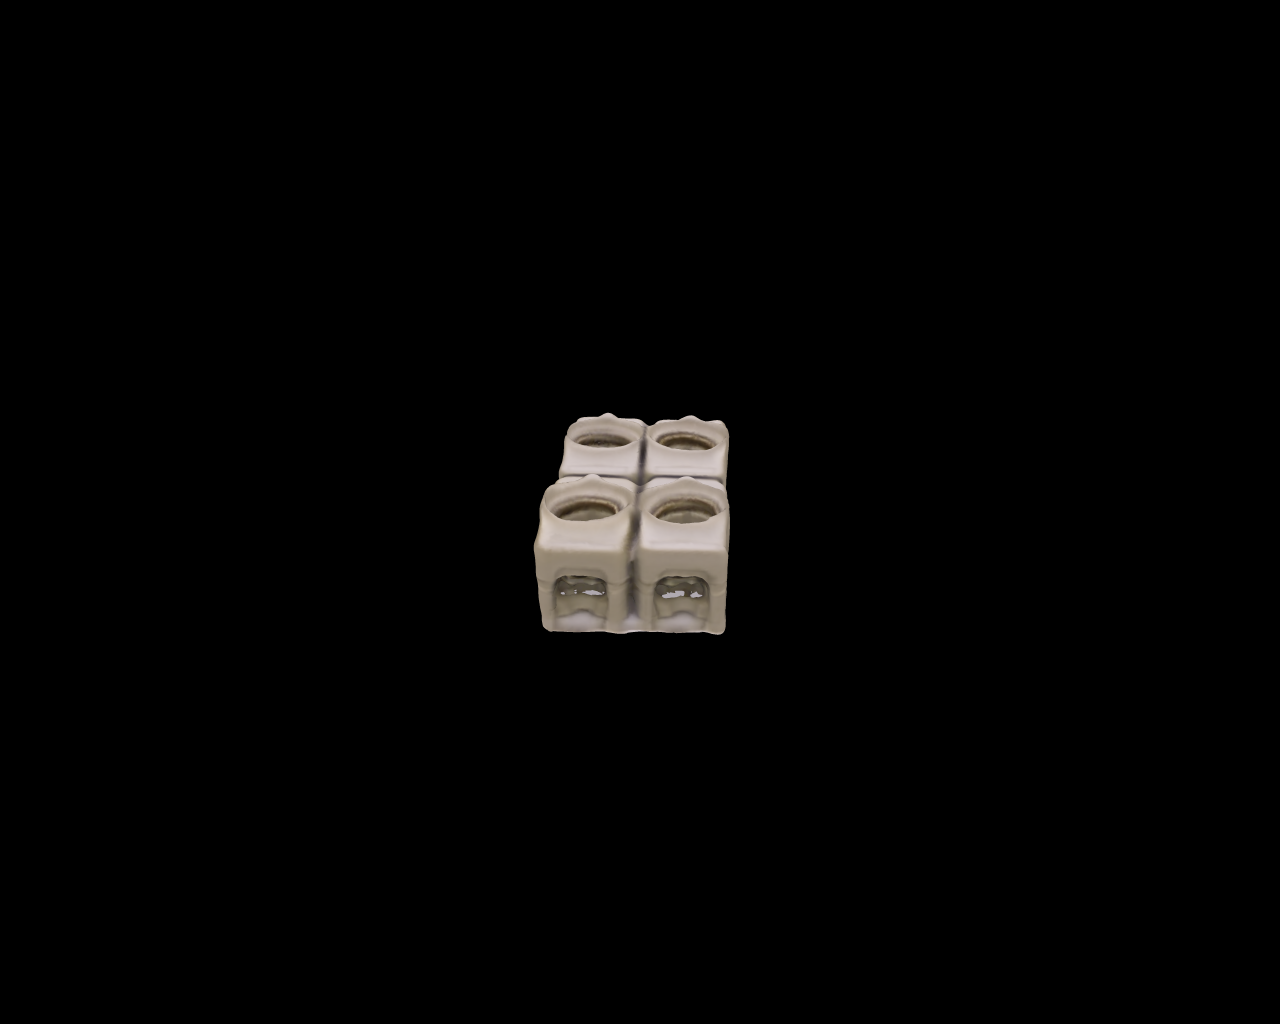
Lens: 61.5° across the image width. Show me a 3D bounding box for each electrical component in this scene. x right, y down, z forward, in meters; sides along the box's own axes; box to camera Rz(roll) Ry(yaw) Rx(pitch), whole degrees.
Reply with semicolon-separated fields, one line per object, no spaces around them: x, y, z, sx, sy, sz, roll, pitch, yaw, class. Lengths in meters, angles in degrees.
0.001;-0.003;0.650;0.105;0.060;0.186;2;27;3;electrical component
